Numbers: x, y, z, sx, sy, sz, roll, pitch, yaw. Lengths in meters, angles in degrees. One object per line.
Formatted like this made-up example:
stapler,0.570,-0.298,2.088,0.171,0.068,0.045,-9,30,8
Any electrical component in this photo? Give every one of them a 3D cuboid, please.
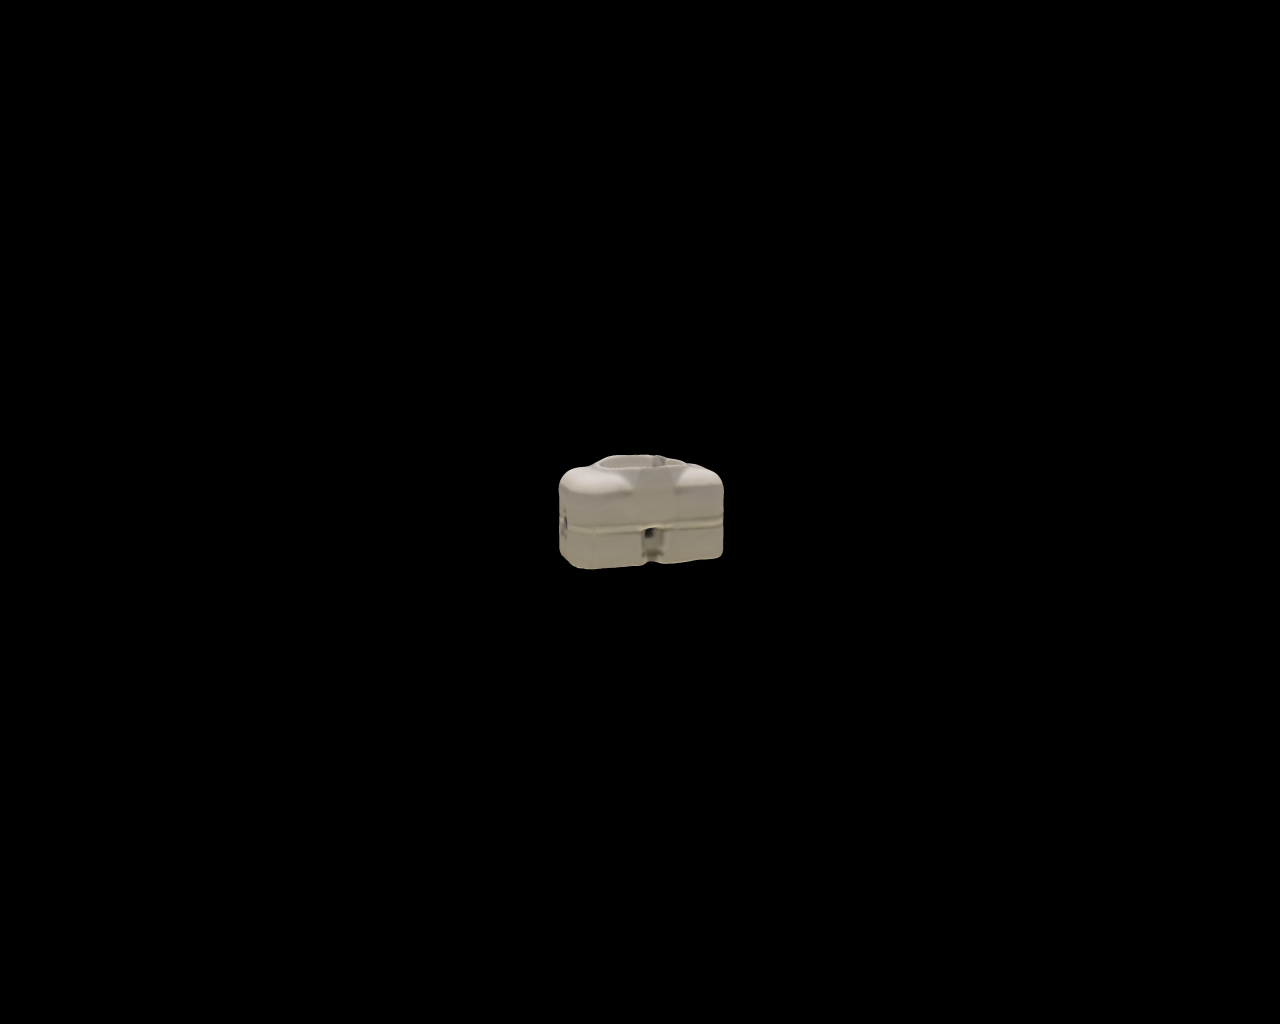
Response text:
electrical component,0.001,-0.003,0.650,0.095,0.059,0.054,-3,12,-16
